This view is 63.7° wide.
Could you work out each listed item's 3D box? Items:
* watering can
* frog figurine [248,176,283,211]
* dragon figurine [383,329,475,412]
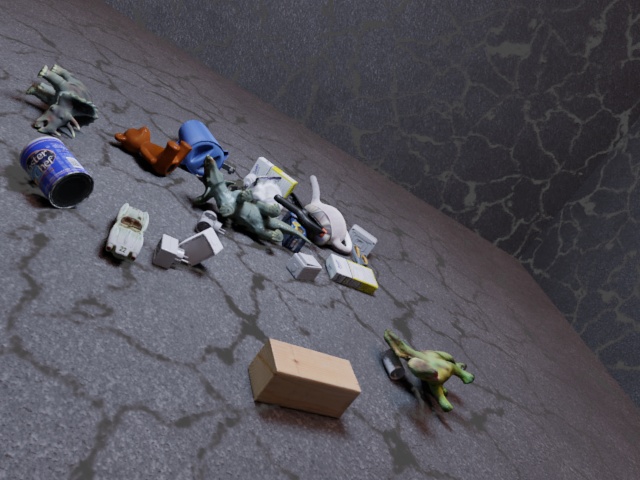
[{"bbox_3d":[0.006,-0.096,1.912,0.351,0.103,0.225,60,24,14],"label":"watering can"},{"bbox_3d":[-0.183,-0.139,1.814,0.137,0.122,0.161,12,64,-65],"label":"frog figurine"},{"bbox_3d":[0.276,0.315,1.399,0.242,0.122,0.411,41,3,-4],"label":"dragon figurine"}]
